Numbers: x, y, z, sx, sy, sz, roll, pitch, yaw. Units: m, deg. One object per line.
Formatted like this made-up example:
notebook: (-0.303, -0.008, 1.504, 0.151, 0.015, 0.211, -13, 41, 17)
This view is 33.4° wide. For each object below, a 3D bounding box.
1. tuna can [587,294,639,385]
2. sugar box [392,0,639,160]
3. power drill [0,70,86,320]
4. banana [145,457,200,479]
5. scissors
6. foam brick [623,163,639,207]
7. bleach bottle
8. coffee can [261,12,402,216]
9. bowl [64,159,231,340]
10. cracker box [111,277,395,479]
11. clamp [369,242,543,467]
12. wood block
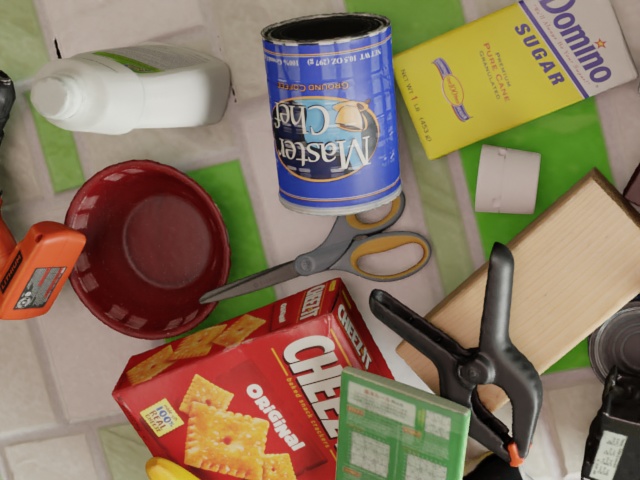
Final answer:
tuna can: (0.261, 0.086, 0.869, 0.086, 0.033, 0.086, 3, 100, 15)
sugar box: (0.154, -0.138, 0.854, 0.176, 0.048, 0.093, -22, 93, 19)
power drill: (-0.288, -0.035, 0.962, 0.188, 0.057, 0.185, 47, 119, 28)
banana: (-0.061, 0.240, 0.913, 0.198, 0.037, 0.070, 21, 122, -2)
scissors: (-0.006, 0.001, 0.913, 0.201, 0.016, 0.096, -3, 90, -1)
foam brick: (0.278, -0.055, 0.830, 0.053, 0.051, 0.078, 29, 106, 10)
bleach bottle: (-0.157, -0.119, 0.837, 0.103, 0.250, 0.068, 14, 103, 13)
coffee can: (0.011, -0.102, 0.855, 0.103, 0.102, 0.140, 1, 113, 15)
bowl: (-0.147, 0.006, 0.959, 0.162, 0.055, 0.162, 3, 100, 15)
cracker box: (-0.046, 0.147, 0.925, 0.214, 0.072, 0.164, -21, 112, 18)
clamp: (0.126, 0.086, 0.808, 0.120, 0.039, 0.171, -33, 94, 34)
wood block: (0.172, 0.046, 0.858, 0.206, 0.090, 0.091, -44, 86, 18)
